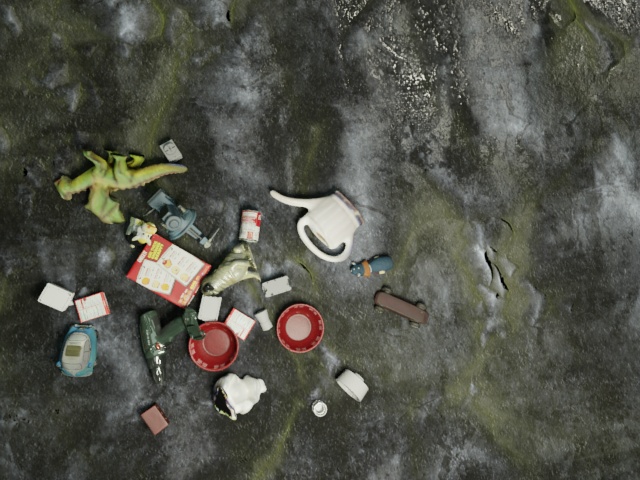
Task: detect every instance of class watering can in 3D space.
[{"bbox_3d":[0.005,-0.090,1.793,0.226,0.103,0.347,-40,91,-15],"label":"watering can"}]

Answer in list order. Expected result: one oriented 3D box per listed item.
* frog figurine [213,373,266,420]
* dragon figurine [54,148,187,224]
[{"bbox_3d":[-0.261,0.489,1.664,0.161,0.120,0.138,-27,77,-49],"label":"frog figurine"},{"bbox_3d":[-0.664,-0.172,1.699,0.410,0.123,0.241,11,97,-7],"label":"dragon figurine"}]
